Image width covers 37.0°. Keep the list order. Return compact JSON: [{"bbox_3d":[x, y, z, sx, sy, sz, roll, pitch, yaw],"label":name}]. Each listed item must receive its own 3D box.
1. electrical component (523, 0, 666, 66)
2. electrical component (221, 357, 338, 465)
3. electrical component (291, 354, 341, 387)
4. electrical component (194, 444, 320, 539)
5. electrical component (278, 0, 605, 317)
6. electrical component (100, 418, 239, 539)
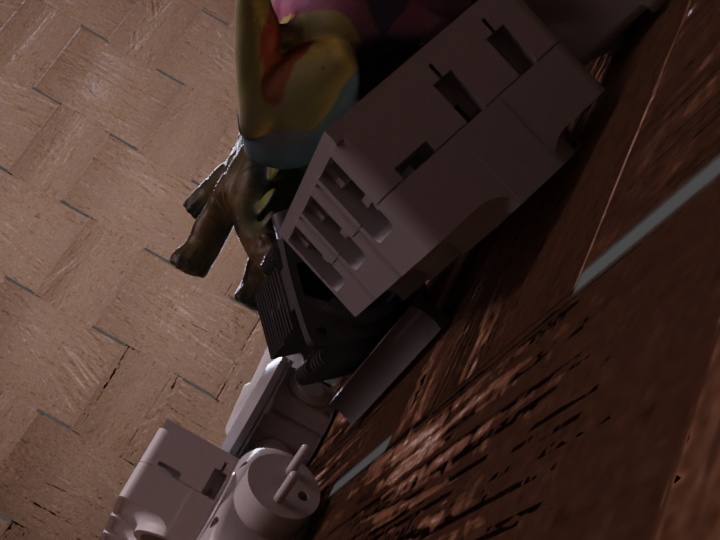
[{"bbox_3d":[0.073,-0.132,0.422,0.048,0.100,0.099,-42,14,35],"label":"electrical component"},{"bbox_3d":[-0.052,0.099,0.689,0.080,0.051,0.080,-60,3,5],"label":"electrical component"},{"bbox_3d":[-0.018,0.042,0.741,0.055,0.048,0.066,113,-177,-48],"label":"electrical component"},{"bbox_3d":[-0.044,0.113,0.506,0.079,0.044,0.077,-58,4,33],"label":"electrical component"},{"bbox_3d":[0.027,-0.037,0.434,0.089,0.061,0.150,-42,-1,-15],"label":"electrical component"},{"bbox_3d":[-0.112,0.164,0.690,0.061,0.089,0.150,-62,4,-31],"label":"electrical component"}]
